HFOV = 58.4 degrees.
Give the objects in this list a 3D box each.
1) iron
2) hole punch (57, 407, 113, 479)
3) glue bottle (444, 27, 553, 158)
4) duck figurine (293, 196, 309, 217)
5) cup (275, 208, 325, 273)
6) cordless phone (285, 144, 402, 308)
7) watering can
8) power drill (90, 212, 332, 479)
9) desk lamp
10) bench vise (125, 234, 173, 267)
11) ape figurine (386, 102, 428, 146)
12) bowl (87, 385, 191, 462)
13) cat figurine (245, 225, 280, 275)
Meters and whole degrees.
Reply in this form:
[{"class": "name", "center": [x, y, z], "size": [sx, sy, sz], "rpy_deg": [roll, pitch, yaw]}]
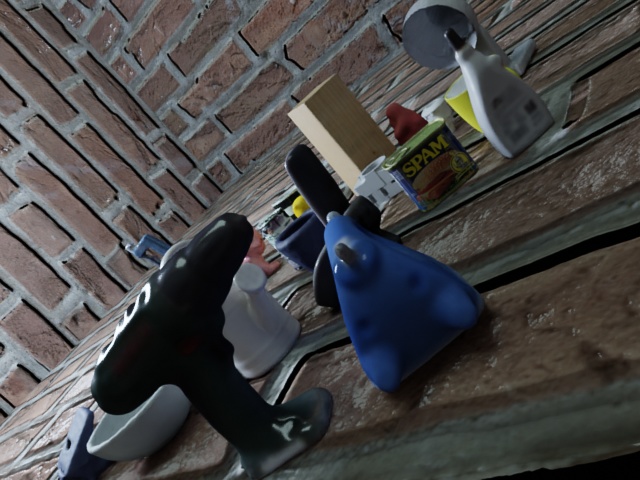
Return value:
[{"class": "iron", "center": [0.049, 0.027, 0.543], "size": [0.118, 0.141, 0.258], "rpy_deg": [-41, 14, 5]}, {"class": "hole punch", "center": [-0.367, 0.322, 0.886], "size": [0.101, 0.091, 0.108], "rpy_deg": [-50, 16, -29]}, {"class": "glue bottle", "center": [0.207, -0.187, 0.697], "size": [0.078, 0.173, 0.037], "rpy_deg": [-42, 14, 0]}, {"class": "duck figurine", "center": [-0.016, -0.040, 1.039], "size": [0.077, 0.086, 0.105], "rpy_deg": [-29, 19, 42]}, {"class": "cup", "center": [0.008, 0.003, 0.826], "size": [0.117, 0.095, 0.091], "rpy_deg": [-37, 15, 18]}, {"class": "cordless phone", "center": [0.003, -0.021, 0.723], "size": [0.094, 0.185, 0.148], "rpy_deg": [-30, 18, 39]}, {"class": "watering can", "center": [-0.118, 0.076, 0.741], "size": [0.172, 0.194, 0.101], "rpy_deg": [-34, 16, 29]}, {"class": "power drill", "center": [-0.090, 0.111, 0.526], "size": [0.229, 0.208, 0.075], "rpy_deg": [-38, 15, 16]}, {"class": "desk lamp", "center": [0.250, -0.347, 0.979], "size": [0.117, 0.214, 0.203], "rpy_deg": [-27, 21, 46]}, {"class": "bench vise", "center": [-0.297, 0.049, 1.251], "size": [0.208, 0.220, 0.121], "rpy_deg": [-46, 15, -15]}, {"class": "ape figurine", "center": [0.162, -0.225, 1.101], "size": [0.078, 0.092, 0.076], "rpy_deg": [-49, 16, -25]}, {"class": "bowl", "center": [-0.234, 0.245, 0.793], "size": [0.167, 0.075, 0.167], "rpy_deg": [-39, 14, 12]}, {"class": "cat figurine", "center": [-0.145, 0.031, 1.105], "size": [0.128, 0.118, 0.067], "rpy_deg": [-49, 16, -26]}]
